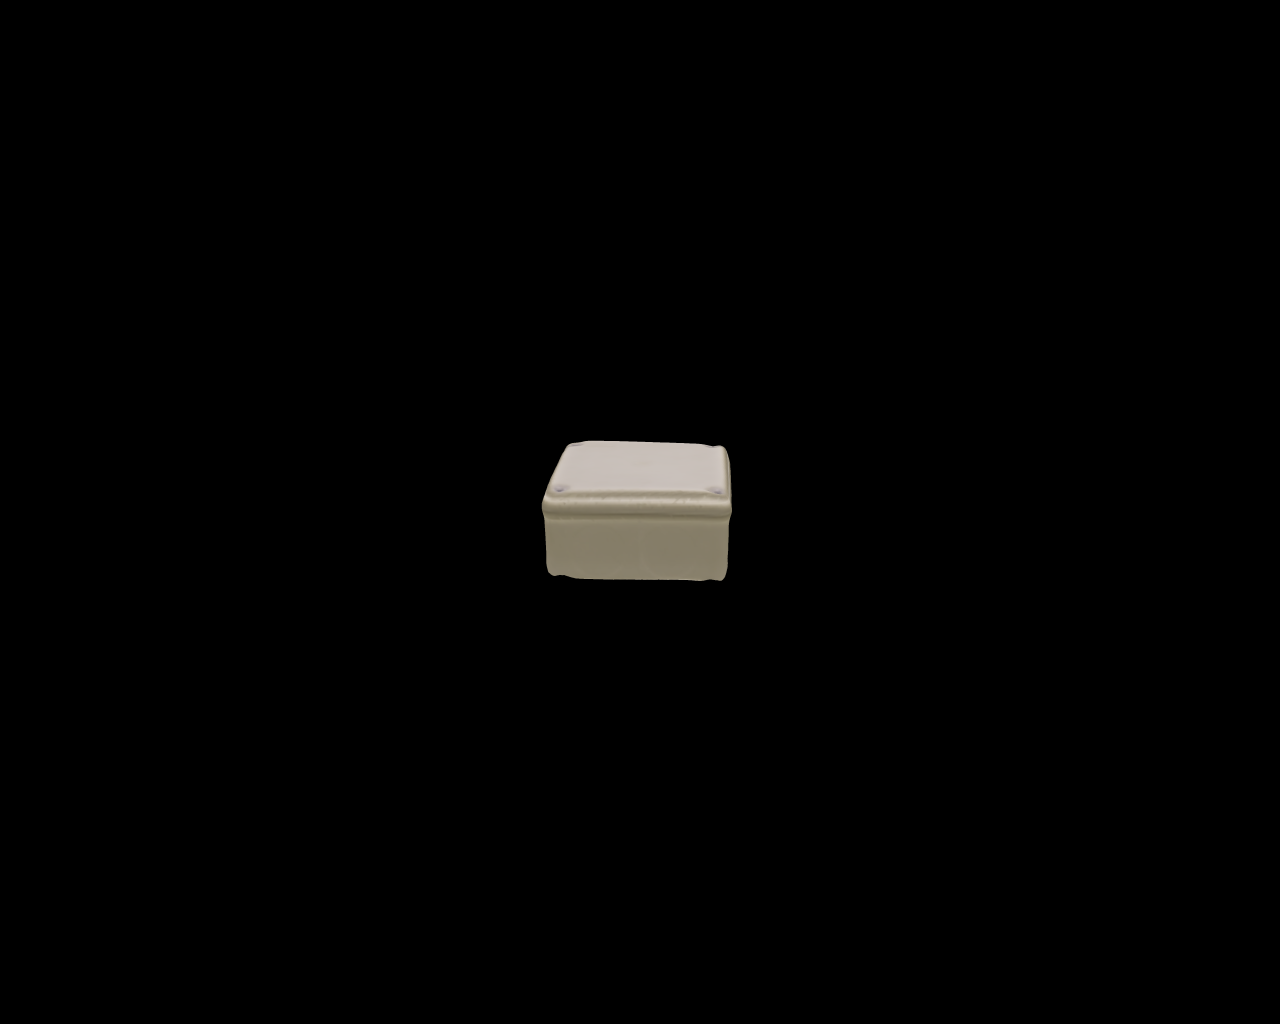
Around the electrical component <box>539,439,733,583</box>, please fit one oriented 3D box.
[{"bbox_3d":[0.001,-0.003,0.650,0.109,0.056,0.109,1,20,3],"label":"electrical component"}]
